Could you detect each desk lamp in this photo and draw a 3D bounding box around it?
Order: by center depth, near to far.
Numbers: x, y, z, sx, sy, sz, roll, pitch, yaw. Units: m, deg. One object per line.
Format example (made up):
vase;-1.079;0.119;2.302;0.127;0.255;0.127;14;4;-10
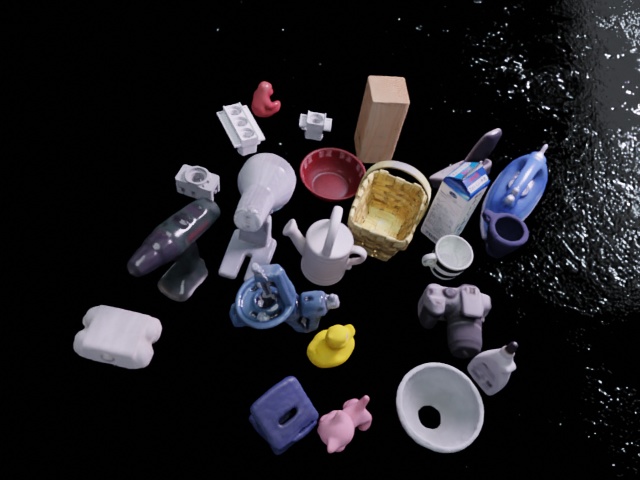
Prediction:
desk lamp;-0.131;-0.045;1.192;0.118;0.213;0.203;15;55;2

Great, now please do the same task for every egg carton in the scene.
egg carton;-0.382;0.185;1.086;0.150;0.069;0.107;12;55;-1

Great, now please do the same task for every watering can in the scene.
watering can;0.010;0.006;1.191;0.173;0.194;0.101;-2;57;-10

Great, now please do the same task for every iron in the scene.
iron;0.474;-0.120;1.379;0.118;0.141;0.259;33;58;13

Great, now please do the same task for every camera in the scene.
camera;0.284;0.166;1.183;0.143;0.101;0.137;8;56;-3

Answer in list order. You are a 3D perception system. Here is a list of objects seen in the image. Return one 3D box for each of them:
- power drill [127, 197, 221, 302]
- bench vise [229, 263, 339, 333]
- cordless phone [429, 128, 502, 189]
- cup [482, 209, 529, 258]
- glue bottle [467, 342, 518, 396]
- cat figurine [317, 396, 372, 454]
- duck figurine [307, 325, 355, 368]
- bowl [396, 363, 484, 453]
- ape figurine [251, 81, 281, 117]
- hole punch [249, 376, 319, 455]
power drill;-0.279;0.030;1.122;0.075;0.208;0.230;28;57;11
bench vise;-0.069;0.097;1.102;0.208;0.220;0.121;-15;60;-17
cordless phone;0.356;-0.192;1.383;0.148;0.185;0.094;-29;65;-24
cup;0.410;-0.009;1.324;0.092;0.095;0.117;-35;67;-27
glue bottle;0.342;0.237;1.101;0.037;0.173;0.078;-25;63;-23
cat figurine;0.043;0.328;1.027;0.128;0.118;0.067;-36;68;-27
duck figurine;0.025;0.201;1.128;0.105;0.086;0.077;-24;63;-22
bowl;0.218;0.323;1.083;0.167;0.075;0.167;4;56;-6
ape figurine;-0.142;-0.369;1.481;0.076;0.092;0.077;-28;64;-24
hole punch;-0.062;0.316;1.034;0.109;0.091;0.101;-34;67;-27
